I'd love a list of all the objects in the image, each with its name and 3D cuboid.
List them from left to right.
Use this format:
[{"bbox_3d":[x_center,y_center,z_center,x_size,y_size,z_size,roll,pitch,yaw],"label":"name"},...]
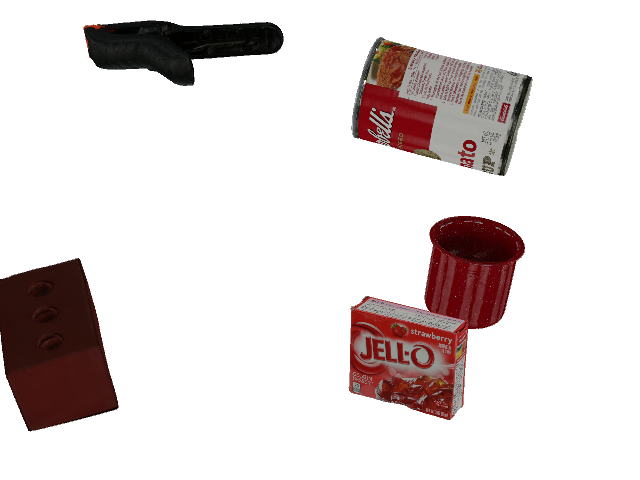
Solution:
[{"bbox_3d":[-0.151,0.059,0.608,0.053,0.051,0.078,-15,43,-11],"label":"foam brick"},{"bbox_3d":[-0.117,-0.157,0.855,0.172,0.039,0.120,20,28,41],"label":"clamp"},{"bbox_3d":[0.065,0.089,0.810,0.089,0.073,0.030,12,24,27],"label":"gelatin box"},{"bbox_3d":[0.079,-0.086,0.692,0.102,0.068,0.068,16,3,11],"label":"soup can"},{"bbox_3d":[0.143,0.027,1.061,0.093,0.081,0.117,-6,33,-20],"label":"mug"}]
